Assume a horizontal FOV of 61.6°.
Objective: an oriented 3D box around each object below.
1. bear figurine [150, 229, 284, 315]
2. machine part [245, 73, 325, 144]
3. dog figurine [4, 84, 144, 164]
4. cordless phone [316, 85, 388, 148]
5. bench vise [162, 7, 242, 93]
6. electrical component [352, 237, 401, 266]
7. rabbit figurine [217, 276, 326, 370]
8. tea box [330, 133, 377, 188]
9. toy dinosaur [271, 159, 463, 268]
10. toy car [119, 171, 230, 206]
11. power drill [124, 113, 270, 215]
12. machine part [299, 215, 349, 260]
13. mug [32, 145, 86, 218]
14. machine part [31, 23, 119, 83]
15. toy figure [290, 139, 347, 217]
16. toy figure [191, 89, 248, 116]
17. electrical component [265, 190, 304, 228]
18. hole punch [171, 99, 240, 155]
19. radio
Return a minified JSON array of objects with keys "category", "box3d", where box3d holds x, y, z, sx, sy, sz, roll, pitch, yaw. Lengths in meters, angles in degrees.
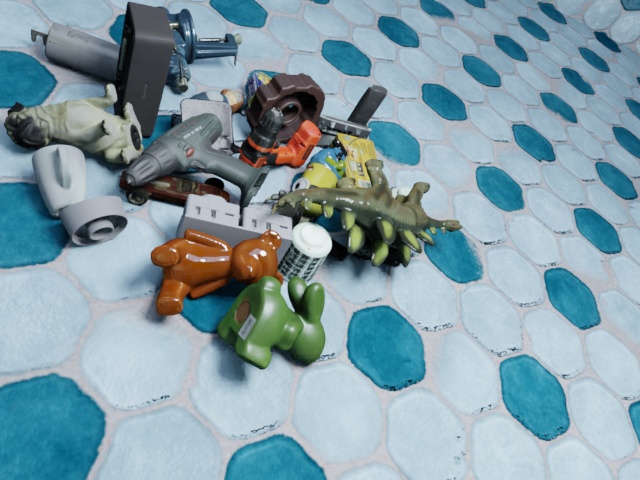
[{"category":"bear figurine","box3d":[-0.158,0.048,0.871,0.196,0.120,0.132,2,17,-1]},{"category":"machine part","box3d":[-0.076,-0.288,1.182,0.179,0.179,0.056,-11,58,-35]},{"category":"dog figurine","box3d":[-0.437,-0.188,0.971,0.191,0.172,0.121,-8,56,7]},{"category":"cordless phone","box3d":[0.064,-0.295,1.251,0.146,0.184,0.089,12,54,-20]},{"category":"bench vise","box3d":[-0.286,-0.437,1.224,0.240,0.128,0.224,-12,59,-27]},{"category":"electrical component","box3d":[0.121,-0.017,1.141,0.115,0.058,0.134,15,48,-20]},{"category":"rabbit figurine","box3d":[-0.057,0.135,0.880,0.170,0.121,0.159,31,79,-36]},{"category":"tea box","box3d":[0.080,-0.156,1.226,0.098,0.068,0.170,10,48,-21]},{"category":"toy dinosaur","box3d":[0.107,-0.053,1.035,0.471,0.105,0.199,11,51,-30]},{"category":"toy car","box3d":[-0.266,-0.095,1.002,0.202,0.053,0.089,15,52,-19]},{"category":"power drill","box3d":[-0.208,-0.125,0.977,0.207,0.086,0.232,27,47,0]},{"category":"machine part","box3d":[-0.002,-0.003,1.078,0.139,0.039,0.084,26,40,-5]},{"category":"mug","box3d":[-0.421,-0.097,0.887,0.081,0.109,0.107,-6,71,-39]},{"category":"machine part","box3d":[-0.466,-0.380,1.108,0.243,0.079,0.079,18,48,-16]},{"category":"toy figure","box3d":[0.004,-0.129,1.131,0.089,0.082,0.180,31,60,5]},{"category":"toy figure","box3d":[-0.219,-0.302,1.196,0.154,0.058,0.064,-22,103,-41]},{"category":"electrical component","box3d":[-0.079,-0.053,1.058,0.078,0.045,0.102,2,43,29]},{"category":"hole punch","box3d":[-0.243,-0.220,1.105,0.142,0.092,0.115,-1,85,-32]},{"category":"radio","box3d":[-0.342,-0.321,1.024,0.073,0.229,0.131,2,50,-31]}]
